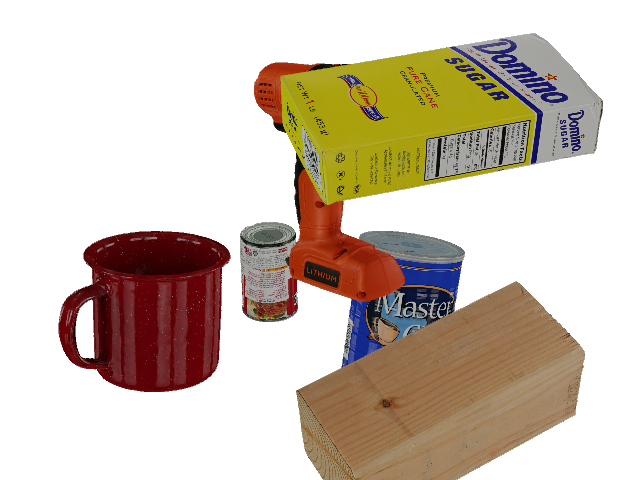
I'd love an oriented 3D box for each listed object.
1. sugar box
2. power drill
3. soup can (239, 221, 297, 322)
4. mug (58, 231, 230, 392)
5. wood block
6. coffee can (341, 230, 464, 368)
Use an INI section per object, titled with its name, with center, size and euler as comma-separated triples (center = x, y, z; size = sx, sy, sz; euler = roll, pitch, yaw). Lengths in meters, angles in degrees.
[sugar box]
center = 0.072, -0.078, 0.656
size = 0.176, 0.048, 0.093
euler = -14, 41, -11
[power drill]
center = 0.023, -0.050, 0.859
size = 0.057, 0.188, 0.185
euler = -19, 23, -35
[soup can]
center = -0.062, 0.037, 1.275
size = 0.068, 0.102, 0.068
euler = 0, 25, 0
[mug]
center = -0.114, 0.048, 0.685
size = 0.093, 0.081, 0.117
euler = 19, 24, 40
[wood block]
center = 0.094, 0.128, 0.841
size = 0.205, 0.090, 0.091
euler = -24, 48, -17
[coffee can]
center = 0.079, 0.070, 1.040
size = 0.103, 0.140, 0.103
euler = 7, 12, -2
